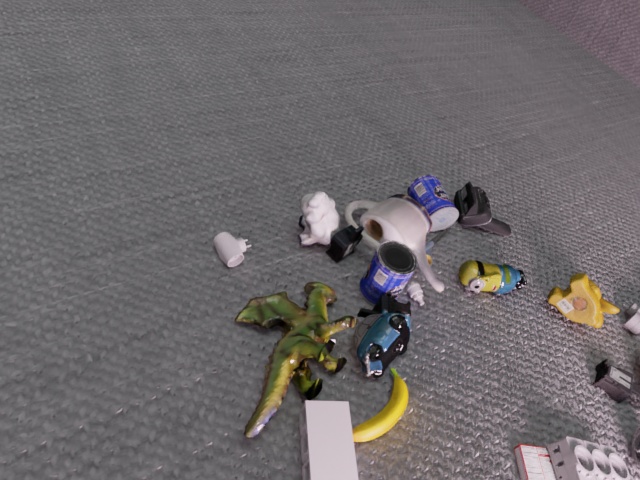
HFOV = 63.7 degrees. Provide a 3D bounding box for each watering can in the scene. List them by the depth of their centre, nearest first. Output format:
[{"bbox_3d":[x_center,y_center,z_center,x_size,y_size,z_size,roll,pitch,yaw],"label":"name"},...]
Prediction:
[{"bbox_3d":[0.227,-0.010,1.387,0.351,0.101,0.227,38,46,22],"label":"watering can"}]

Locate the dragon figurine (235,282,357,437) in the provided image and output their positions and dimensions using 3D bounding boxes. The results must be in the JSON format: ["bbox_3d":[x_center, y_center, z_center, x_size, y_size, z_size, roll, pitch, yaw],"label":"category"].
[{"bbox_3d":[-0.078,0.211,1.104,0.245,0.119,0.416,28,41,30],"label":"dragon figurine"}]

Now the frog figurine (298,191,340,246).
[{"bbox_3d":[0.004,-0.067,1.327,0.123,0.156,0.140,25,45,2],"label":"frog figurine"}]
